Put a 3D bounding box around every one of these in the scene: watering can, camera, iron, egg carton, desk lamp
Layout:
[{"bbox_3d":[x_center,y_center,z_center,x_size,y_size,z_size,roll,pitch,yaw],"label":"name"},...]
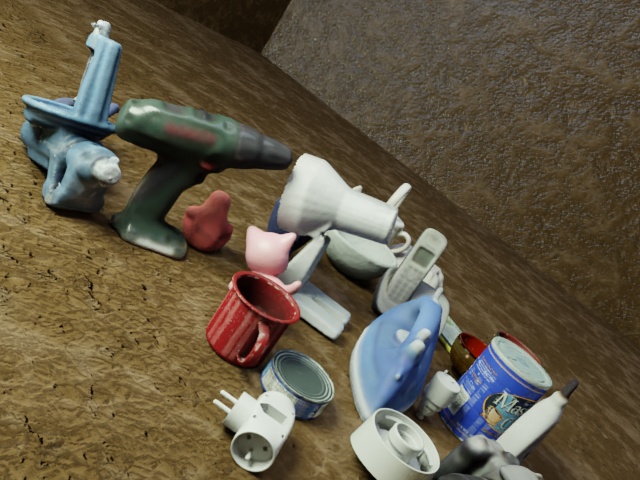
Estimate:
[{"bbox_3d":[0.128,-0.048,1.250,0.173,0.194,0.101,31,18,-10],"label":"watering can"},{"bbox_3d":[0.183,0.285,0.646,0.137,0.100,0.143,23,21,-32],"label":"camera"},{"bbox_3d":[0.127,0.153,0.820,0.118,0.141,0.259,36,18,5],"label":"iron"},{"bbox_3d":[0.209,0.068,1.300,0.150,0.069,0.107,40,18,16],"label":"egg carton"},{"bbox_3d":[0.008,0.003,0.875,0.203,0.213,0.118,36,18,4],"label":"desk lamp"}]

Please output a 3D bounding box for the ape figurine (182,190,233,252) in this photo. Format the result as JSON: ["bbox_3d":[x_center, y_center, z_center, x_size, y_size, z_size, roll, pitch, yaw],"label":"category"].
[{"bbox_3d":[-0.163,-0.033,0.864,0.078,0.092,0.076,33,18,-5],"label":"ape figurine"}]

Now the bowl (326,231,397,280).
[{"bbox_3d":[0.068,0.028,1.144,0.168,0.074,0.167,31,18,-11],"label":"bowl"}]

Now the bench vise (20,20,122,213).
[{"bbox_3d":[-0.292,-0.158,0.744,0.207,0.219,0.122,40,18,15],"label":"bench vise"}]

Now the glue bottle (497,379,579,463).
[{"bbox_3d":[0.305,0.261,0.807,0.078,0.173,0.037,13,28,-49],"label":"glue bottle"}]

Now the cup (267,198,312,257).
[{"bbox_3d":[-0.053,-0.007,0.986,0.092,0.095,0.117,25,20,-26],"label":"cup"}]

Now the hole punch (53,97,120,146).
[{"bbox_3d":[-0.376,-0.188,0.882,0.101,0.091,0.108,30,18,-15],"label":"hole punch"}]

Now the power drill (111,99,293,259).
[{"bbox_3d":[-0.177,-0.082,0.773,0.230,0.208,0.075,23,21,-31],"label":"power drill"}]

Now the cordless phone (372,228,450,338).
[{"bbox_3d":[0.195,0.081,1.052,0.148,0.185,0.094,31,18,-12],"label":"cordless phone"}]

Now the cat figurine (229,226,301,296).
[{"bbox_3d":[-0.068,0.043,0.795,0.067,0.117,0.127,16,25,-45],"label":"cat figurine"}]
